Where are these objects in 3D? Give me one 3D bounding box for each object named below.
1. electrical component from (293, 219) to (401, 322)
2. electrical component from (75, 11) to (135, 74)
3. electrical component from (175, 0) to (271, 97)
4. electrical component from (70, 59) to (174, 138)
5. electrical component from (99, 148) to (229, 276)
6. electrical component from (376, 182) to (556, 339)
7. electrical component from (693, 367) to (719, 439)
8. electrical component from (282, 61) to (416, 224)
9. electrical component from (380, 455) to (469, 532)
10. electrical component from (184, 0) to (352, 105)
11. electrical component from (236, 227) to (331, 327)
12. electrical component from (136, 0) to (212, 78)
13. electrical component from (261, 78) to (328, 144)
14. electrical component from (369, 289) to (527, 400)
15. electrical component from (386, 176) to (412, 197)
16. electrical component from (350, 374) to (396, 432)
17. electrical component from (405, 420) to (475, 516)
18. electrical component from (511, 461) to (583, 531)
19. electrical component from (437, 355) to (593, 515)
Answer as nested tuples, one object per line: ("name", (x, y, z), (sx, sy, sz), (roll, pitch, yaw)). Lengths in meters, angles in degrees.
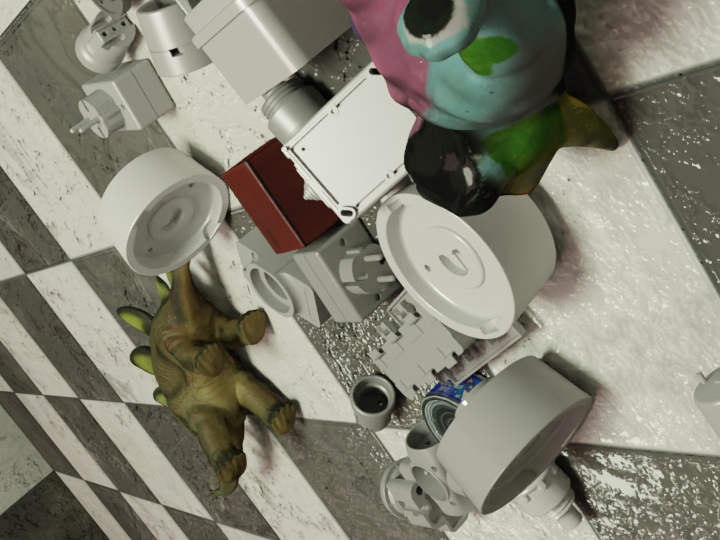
("electrical component", (0.000, 0.000, 0.805), (0.077, 0.047, 0.065), (-5, 122, 58))
("electrical component", (-0.208, -0.188, 0.880), (0.040, 0.040, 0.046), (52, 147, -7))
("electrical component", (-0.075, -0.178, 0.667), (0.121, 0.063, 0.079), (51, 153, -5))
("electrical component", (-0.211, -0.137, 0.909), (0.066, 0.077, 0.047), (8, 132, 52))
("electrical component", (-0.175, -0.056, 0.934), (0.060, 0.108, 0.108), (42, 153, 26))
("electrical component", (0.070, -0.018, 0.661), (0.108, 0.060, 0.108), (36, 151, 24))
("electrical component", (0.219, 0.086, 0.598), (0.078, 0.040, 0.040), (54, 153, -10))
("electrical component", (0.003, -0.075, 0.649), (0.096, 0.061, 0.061), (-41, 91, 20))
("electrical component", (0.055, 0.199, 0.973), (0.057, 0.058, 0.078), (-10, 118, 56))
("electrical component", (-0.031, -0.150, 0.582), (0.057, 0.113, 0.078), (52, 153, -13))
("electrical component", (-0.054, 0.001, 0.877), (0.089, 0.056, 0.050), (31, 148, 32))
("electrical component", (-0.128, -0.171, 0.767), (0.055, 0.055, 0.047), (16, 135, 48))
("electrical component", (-0.047, -0.111, 0.736), (0.062, 0.043, 0.043), (47, 153, 7))
("electrical component", (0.056, 0.043, 0.760), (0.078, 0.063, 0.121), (47, 153, 5))
("electrical component", (0.016, -0.065, 0.701), (0.062, 0.043, 0.043), (50, 153, -5))
("electrical component", (0.011, 0.120, 0.956), (0.040, 0.040, 0.046), (39, 157, 20))
("electrical component", (0.084, 0.169, 0.904), (0.079, 0.044, 0.077), (9, 133, 53))
("electrical component", (0.144, 0.172, 0.821), (0.062, 0.048, 0.048), (46, 154, -10))
("electrical component", (0.100, 0.107, 0.735), (0.060, 0.108, 0.108), (43, 153, 24))
